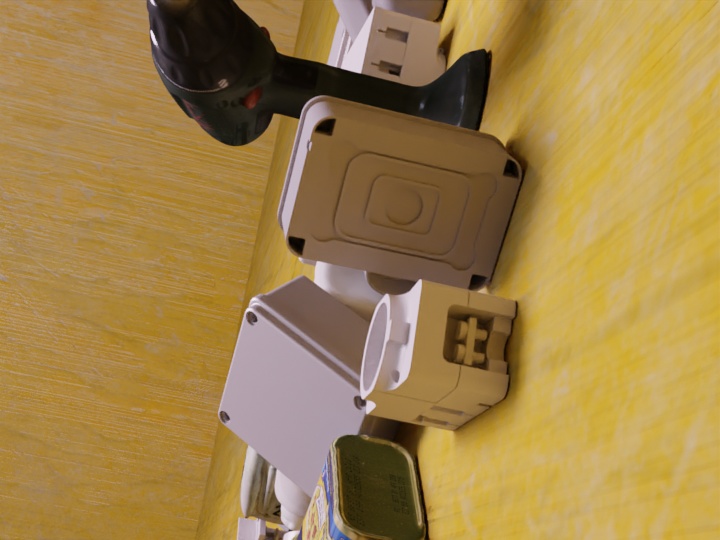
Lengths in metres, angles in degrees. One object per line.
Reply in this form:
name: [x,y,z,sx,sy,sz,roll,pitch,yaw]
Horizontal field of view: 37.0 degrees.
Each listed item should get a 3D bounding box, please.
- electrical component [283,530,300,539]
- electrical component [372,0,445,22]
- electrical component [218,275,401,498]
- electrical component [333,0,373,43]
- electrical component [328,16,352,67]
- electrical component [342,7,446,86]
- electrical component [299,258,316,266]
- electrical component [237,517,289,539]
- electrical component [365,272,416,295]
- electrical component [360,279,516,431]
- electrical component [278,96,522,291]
electrical component: [-0.041,0.218,0.796,0.065,0.047,0.076,114,166,-54]
electrical component: [0.047,-0.251,0.877,0.059,0.054,0.095,-127,50,-79]
electrical component: [-0.028,0.078,0.693,0.056,0.109,0.108,-30,-33,-46]
electrical component: [0.025,-0.217,0.948,0.079,0.077,0.043,-7,28,42]
electrical component: [-0.004,-0.206,1.131,0.108,0.056,0.108,-100,24,-68]
electrical component: [0.019,-0.141,0.873,0.150,0.062,0.089,154,128,-79]
electrical component: [-0.020,-0.038,0.978,0.096,0.062,0.061,-89,14,-52]
electrical component: [-0.082,0.255,0.952,0.042,0.064,0.081,-99,23,-65]
electrical component: [0.031,-0.036,0.706,0.077,0.044,0.079,-86,13,-45]
electrical component: [0.034,0.044,0.536,0.089,0.056,0.050,124,157,-67]
electrical component: [0.019,-0.041,0.567,0.057,0.113,0.078,-110,33,-69]
